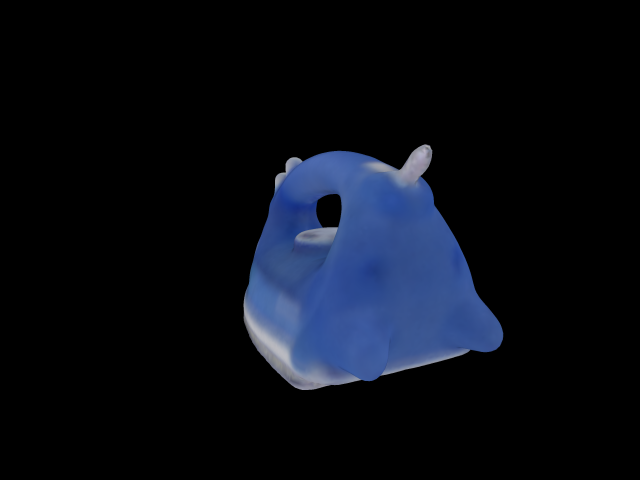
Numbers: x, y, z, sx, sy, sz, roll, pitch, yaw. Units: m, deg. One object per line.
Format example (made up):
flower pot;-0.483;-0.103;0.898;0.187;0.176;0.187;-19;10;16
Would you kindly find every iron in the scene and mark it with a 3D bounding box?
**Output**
iron;0.004;0.001;0.400;0.119;0.141;0.257;-6;13;-27
